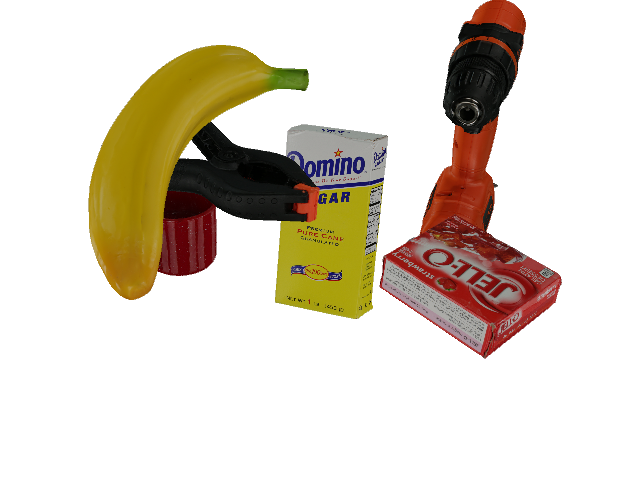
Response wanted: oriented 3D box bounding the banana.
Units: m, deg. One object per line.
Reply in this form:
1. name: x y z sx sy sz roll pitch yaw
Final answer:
1. banana: -0.073 -0.050 0.539 0.070 0.037 0.197 17 46 15

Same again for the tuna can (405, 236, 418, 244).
1. tuna can: 0.119 0.040 1.211 0.033 0.086 0.086 -40 19 -25

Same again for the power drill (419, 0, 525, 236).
1. power drill: 0.124 -0.084 0.870 0.057 0.188 0.184 15 36 11

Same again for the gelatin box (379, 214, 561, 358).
1. gelatin box: 0.094 0.026 0.674 0.089 0.030 0.073 33 45 32

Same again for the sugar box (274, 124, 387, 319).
1. sugar box: 0.009 -0.019 1.035 0.093 0.176 0.048 10 16 23

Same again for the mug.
1. mug: -0.164 -0.009 1.184 0.093 0.081 0.117 20 39 24

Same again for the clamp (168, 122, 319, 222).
1. clamp: -0.084 -0.051 0.843 0.172 0.039 0.120 25 45 32
